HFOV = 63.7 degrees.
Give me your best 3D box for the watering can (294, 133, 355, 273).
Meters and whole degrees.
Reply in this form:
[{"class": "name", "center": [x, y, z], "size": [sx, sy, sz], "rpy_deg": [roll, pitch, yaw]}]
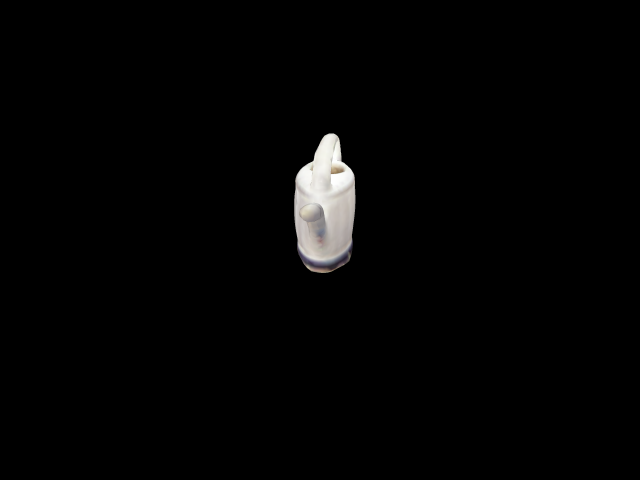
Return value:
[{"class": "watering can", "center": [0.003, -0.043, 0.850], "size": [0.104, 0.220, 0.355], "rpy_deg": [4, 29, 7]}]
